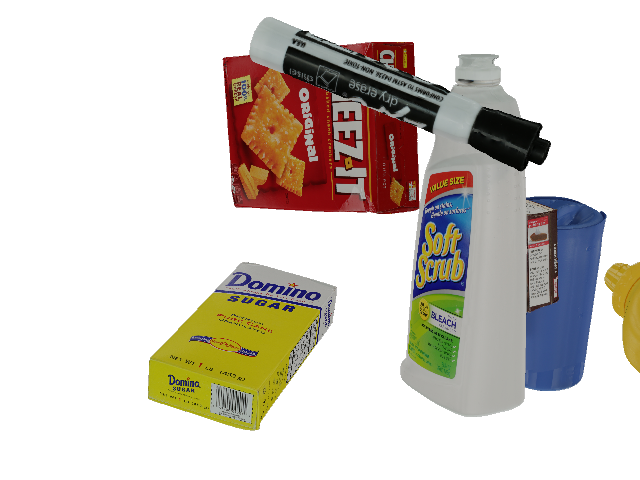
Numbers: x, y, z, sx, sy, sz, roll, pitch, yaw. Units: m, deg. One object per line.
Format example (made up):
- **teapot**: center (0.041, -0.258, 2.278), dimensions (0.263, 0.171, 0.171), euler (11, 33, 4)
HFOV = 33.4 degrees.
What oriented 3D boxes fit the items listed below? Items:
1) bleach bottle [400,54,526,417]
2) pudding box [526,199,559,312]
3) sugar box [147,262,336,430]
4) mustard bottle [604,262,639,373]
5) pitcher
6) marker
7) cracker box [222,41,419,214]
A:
- **bleach bottle**: center (0.105, -0.007, 0.767), dimensions (0.068, 0.251, 0.103), euler (-8, 17, -26)
- **pudding box**: center (0.167, 0.005, 0.965), dimensions (0.039, 0.090, 0.114), euler (-14, 19, -26)
- **sugar box**: center (-0.059, 0.080, 0.870), dimensions (0.093, 0.048, 0.176), euler (15, 31, 14)
- **mustard bottle**: center (0.238, 0.062, 0.631), dimensions (0.096, 0.058, 0.192), euler (-20, 32, -20)
- **pitcher**: center (0.290, 0.072, 1.403), dimensions (0.149, 0.243, 0.144), euler (5, 21, 16)
- **marker**: center (0.030, -0.056, 0.406), dimensions (0.121, 0.020, 0.020), euler (24, 6, 14)
- **cracker box**: center (-0.004, -0.112, 1.084), dimensions (0.071, 0.164, 0.214), euler (-10, 10, -44)
